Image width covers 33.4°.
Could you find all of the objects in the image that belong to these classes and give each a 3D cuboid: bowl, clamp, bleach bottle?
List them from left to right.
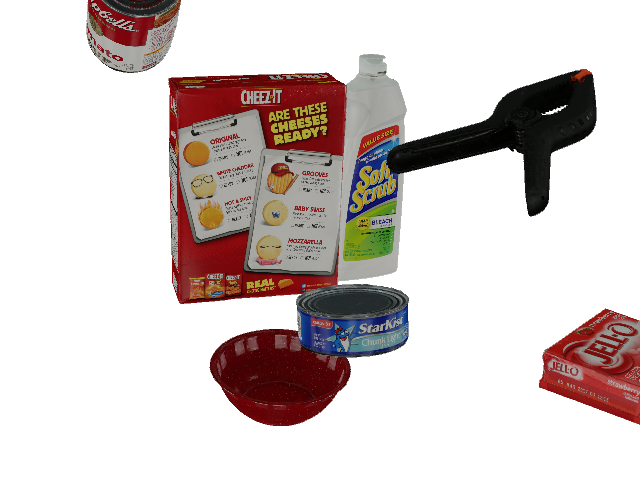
[{"bbox_3d":[-0.047,0.165,1.231,0.162,0.055,0.162,2,26,-1],"label":"bowl"},{"bbox_3d":[0.046,-0.084,1.212,0.102,0.251,0.068,-7,21,-24],"label":"bleach bottle"},{"bbox_3d":[0.186,-0.092,0.944,0.209,0.036,0.165,-31,38,-25],"label":"clamp"}]

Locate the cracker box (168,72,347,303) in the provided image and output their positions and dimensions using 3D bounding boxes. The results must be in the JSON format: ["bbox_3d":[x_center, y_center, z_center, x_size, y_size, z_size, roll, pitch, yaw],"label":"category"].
[{"bbox_3d":[-0.064,-0.052,1.044,0.164,0.214,0.072,-4,21,-16],"label":"cracker box"}]

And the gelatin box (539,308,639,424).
[{"bbox_3d":[0.195,0.079,0.686,0.073,0.030,0.089,20,27,37],"label":"gelatin box"}]

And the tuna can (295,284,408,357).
[{"bbox_3d":[0.024,0.060,0.810,0.086,0.034,0.086,-2,13,0],"label":"tuna can"}]

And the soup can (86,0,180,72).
[{"bbox_3d":[-0.140,-0.175,0.795,0.068,0.068,0.102,0,-15,-14],"label":"soup can"}]
